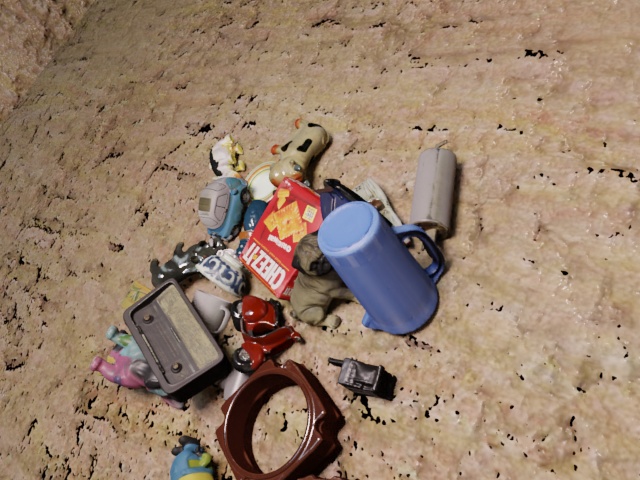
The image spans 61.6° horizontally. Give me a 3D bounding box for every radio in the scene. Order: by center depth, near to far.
[{"bbox_3d":[-0.289,0.199,1.074,0.131,0.073,0.230,-34,57,-14],"label":"radio"}]

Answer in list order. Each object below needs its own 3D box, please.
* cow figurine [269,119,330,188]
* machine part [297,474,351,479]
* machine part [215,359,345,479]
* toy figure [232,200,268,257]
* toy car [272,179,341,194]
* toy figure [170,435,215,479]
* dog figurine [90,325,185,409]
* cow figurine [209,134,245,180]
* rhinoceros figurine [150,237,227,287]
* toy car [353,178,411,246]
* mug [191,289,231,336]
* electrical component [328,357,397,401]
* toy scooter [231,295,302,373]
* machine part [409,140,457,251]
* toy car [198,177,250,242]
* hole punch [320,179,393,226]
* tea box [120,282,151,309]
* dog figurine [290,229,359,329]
[{"bbox_3d":[-0.049,-0.195,1.259,0.127,0.085,0.195,18,59,39],"label":"cow figurine"},{"bbox_3d":[0.010,0.455,0.831,0.179,0.056,0.179,-17,54,25],"label":"machine part"},{"bbox_3d":[-0.074,0.328,0.948,0.201,0.087,0.202,-44,48,1],"label":"machine part"},{"bbox_3d":[-0.154,-0.019,1.241,0.064,0.058,0.154,-31,41,57],"label":"toy figure"},{"bbox_3d":[-0.028,-0.079,1.201,0.202,0.053,0.089,-9,72,28],"label":"toy car"},{"bbox_3d":[-0.225,0.447,0.975,0.089,0.082,0.180,-3,38,-17],"label":"toy figure"},{"bbox_3d":[-0.373,0.285,1.171,0.219,0.191,0.108,24,70,6],"label":"dog figurine"},{"bbox_3d":[-0.251,-0.190,1.410,0.098,0.068,0.167,-26,50,18],"label":"cow figurine"},{"bbox_3d":[-0.312,0.052,1.269,0.190,0.073,0.112,-30,26,-11],"label":"rhinoceros figurine"},{"bbox_3d":[0.117,-0.044,1.080,0.073,0.056,0.202,-33,48,11],"label":"toy car"},{"bbox_3d":[-0.242,0.175,1.170,0.110,0.080,0.107,20,84,35],"label":"mug"},{"bbox_3d":[0.063,0.234,0.923,0.119,0.074,0.048,4,63,31],"label":"electrical component"},{"bbox_3d":[-0.107,0.177,1.073,0.135,0.075,0.184,-15,42,2],"label":"toy scooter"},{"bbox_3d":[0.217,-0.088,1.029,0.079,0.079,0.243,-6,59,31],"label":"machine part"},{"bbox_3d":[-0.245,-0.082,1.296,0.109,0.103,0.161,12,87,38],"label":"toy car"},{"bbox_3d":[0.055,-0.042,1.005,0.092,0.142,0.116,-52,54,16],"label":"hole punch"},{"bbox_3d":[-0.369,0.165,1.242,0.170,0.098,0.068,20,74,38],"label":"tea box"},{"bbox_3d":[-0.023,0.075,1.005,0.172,0.190,0.121,-44,48,5],"label":"dog figurine"}]
